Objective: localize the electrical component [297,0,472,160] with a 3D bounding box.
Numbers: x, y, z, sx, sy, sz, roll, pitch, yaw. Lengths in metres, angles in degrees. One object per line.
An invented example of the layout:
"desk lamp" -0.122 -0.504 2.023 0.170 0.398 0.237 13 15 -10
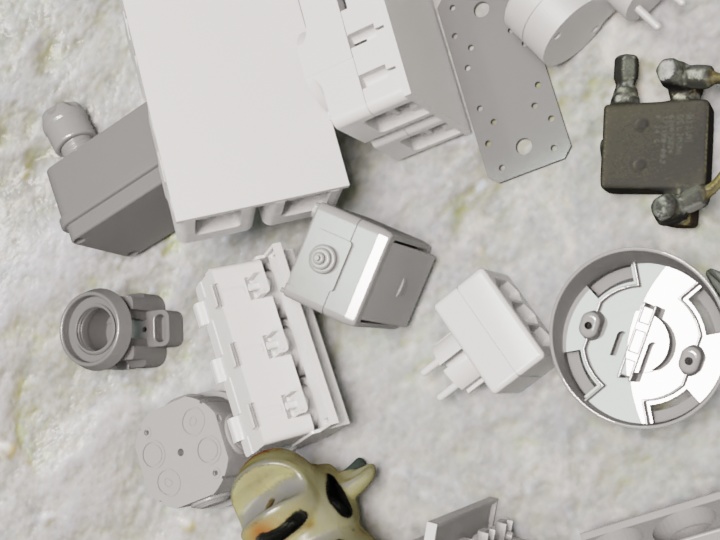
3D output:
"electrical component" 0.001 -0.171 0.680 0.060 0.105 0.186 -20 76 22

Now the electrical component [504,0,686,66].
"electrical component" 0.159 -0.173 0.636 0.138 0.052 0.073 -45 69 14

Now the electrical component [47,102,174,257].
"electrical component" -0.151 -0.062 0.754 0.113 0.078 0.057 -29 70 19

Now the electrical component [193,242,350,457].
"electrical component" -0.061 0.055 0.700 0.079 0.063 0.121 -43 62 59

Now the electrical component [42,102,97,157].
"electrical component" -0.214 -0.095 0.810 0.035 0.035 0.061 -35 74 18

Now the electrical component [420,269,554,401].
"electrical component" 0.071 0.049 0.656 0.077 0.047 0.065 -40 69 18

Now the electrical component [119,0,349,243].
"electrical component" -0.085 -0.120 0.682 0.105 0.060 0.186 -13 78 -12

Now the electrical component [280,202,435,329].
"electrical component" 0.000 0.000 0.667 0.061 0.096 0.061 24 95 21

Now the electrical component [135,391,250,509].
"electrical component" -0.107 0.122 0.728 0.080 0.051 0.080 -3 83 25

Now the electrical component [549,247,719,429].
"electrical component" 0.159 0.040 0.606 0.099 0.064 0.099 -3 83 24

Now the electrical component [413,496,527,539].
"electrical component" 0.065 0.176 0.604 0.063 0.121 0.078 9 89 23

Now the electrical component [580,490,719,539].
"electrical component" 0.186 0.162 0.580 0.121 0.079 0.063 -23 97 21

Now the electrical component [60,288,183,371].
"electrical component" -0.175 0.043 0.765 0.078 0.057 0.058 -6 82 24
